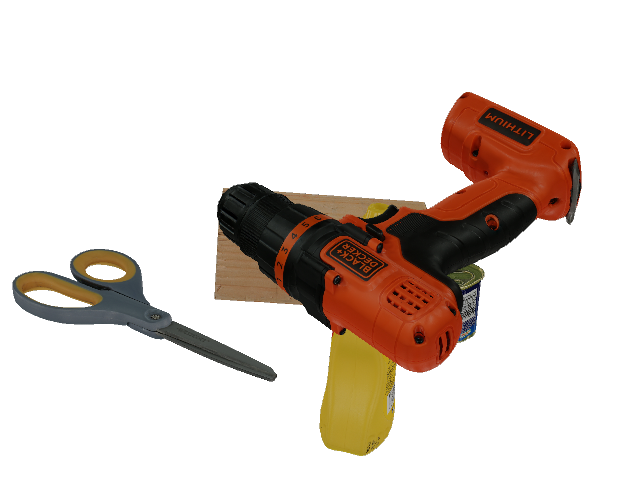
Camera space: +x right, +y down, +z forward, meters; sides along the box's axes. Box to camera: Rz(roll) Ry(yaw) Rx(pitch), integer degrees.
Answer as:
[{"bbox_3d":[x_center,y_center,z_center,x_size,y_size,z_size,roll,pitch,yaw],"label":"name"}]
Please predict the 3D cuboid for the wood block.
[{"bbox_3d":[0.001,0.009,1.062,0.206,0.091,0.090,4,20,-4],"label":"wood block"}]

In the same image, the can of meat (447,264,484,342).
[{"bbox_3d":[0.140,0.063,1.258,0.057,0.084,0.102,-25,39,-36],"label":"can of meat"}]

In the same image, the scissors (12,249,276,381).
[{"bbox_3d":[-0.109,0.045,0.718,0.202,0.016,0.096,12,30,14],"label":"scissors"}]

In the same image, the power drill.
[{"bbox_3d":[0.053,-0.018,0.656,0.187,0.057,0.185,-37,52,-26],"label":"power drill"}]

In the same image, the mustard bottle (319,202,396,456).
[{"bbox_3d":[0.037,0.063,0.823,0.058,0.192,0.096,11,25,12],"label":"mustard bottle"}]
